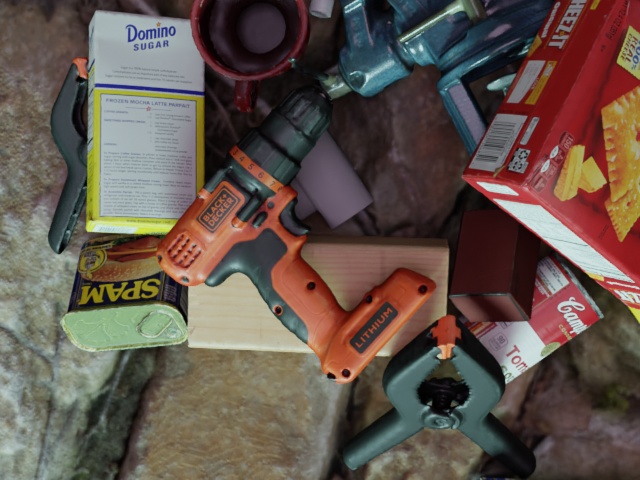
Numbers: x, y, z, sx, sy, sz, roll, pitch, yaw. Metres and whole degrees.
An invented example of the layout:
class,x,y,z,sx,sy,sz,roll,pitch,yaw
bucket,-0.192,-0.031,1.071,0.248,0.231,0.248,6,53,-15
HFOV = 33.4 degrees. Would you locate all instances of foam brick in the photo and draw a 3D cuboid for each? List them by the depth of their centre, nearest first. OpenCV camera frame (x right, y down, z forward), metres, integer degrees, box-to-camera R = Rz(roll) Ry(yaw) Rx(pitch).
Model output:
class,x,y,z,sx,sy,sz,roll,pitch,yaw
foam brick,0.139,0.020,0.843,0.051,0.053,0.078,-3,60,31

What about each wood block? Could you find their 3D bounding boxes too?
class,x,y,z,sx,sy,sz,roll,pitch,yaw
wood block,0.001,0.043,0.883,0.206,0.090,0.091,2,95,6

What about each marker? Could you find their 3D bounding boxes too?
class,x,y,z,sx,sy,sz,roll,pitch,yaw
marker,0.014,-0.244,0.878,0.020,0.020,0.121,13,88,4

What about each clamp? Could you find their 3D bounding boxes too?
class,x,y,z,sx,sy,sz,roll,pitch,yaw
clamp,0.088,0.134,0.856,0.164,0.036,0.210,-3,139,10
clamp,-0.177,-0.071,0.916,0.120,0.039,0.171,0,103,-1

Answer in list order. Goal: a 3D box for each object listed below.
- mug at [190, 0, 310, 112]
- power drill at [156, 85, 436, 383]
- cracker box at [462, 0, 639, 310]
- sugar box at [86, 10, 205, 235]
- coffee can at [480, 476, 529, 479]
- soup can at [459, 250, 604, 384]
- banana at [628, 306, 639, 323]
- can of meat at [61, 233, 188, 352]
class,x,y,z,sx,sy,sz,roll,pitch,yaw
mug,-0.053,-0.163,0.870,0.093,0.081,0.117,6,96,5
power drill,-0.005,0.001,0.807,0.188,0.057,0.184,41,97,8
cracker box,0.227,-0.061,0.787,0.213,0.072,0.164,33,82,-31
sugar box,-0.143,-0.094,0.875,0.093,0.048,0.176,3,79,-20
coffee can,0.201,0.249,0.876,0.140,0.102,0.103,2,96,6
soup can,0.171,0.065,0.877,0.102,0.068,0.068,-36,91,8
banana,0.274,0.079,0.883,0.069,0.037,0.198,-18,94,7
can of meat,-0.157,0.041,0.894,0.102,0.084,0.057,-6,139,10
